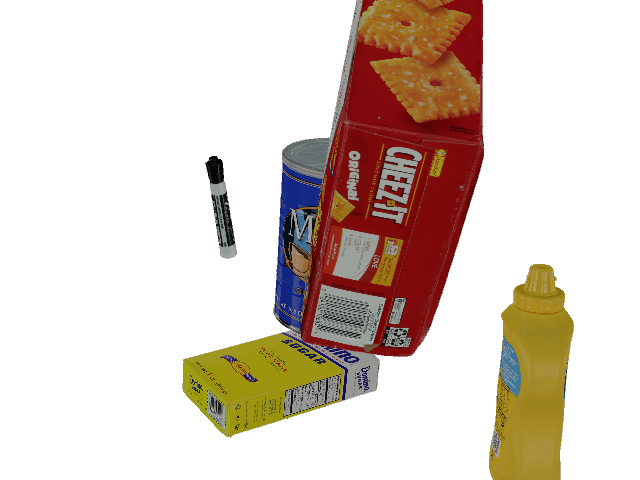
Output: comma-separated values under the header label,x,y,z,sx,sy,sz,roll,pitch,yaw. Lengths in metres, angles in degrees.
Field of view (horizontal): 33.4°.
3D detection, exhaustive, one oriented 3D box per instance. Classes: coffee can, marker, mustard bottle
label,x,y,z,sx,sy,sz,roll,pitch,yaw
coffee can,0.016,-0.003,0.875,0.103,0.140,0.103,4,21,-2
marker,-0.109,-0.037,1.176,0.020,0.121,0.020,-5,28,3
mustard bottle,0.175,0.113,0.885,0.058,0.192,0.096,1,17,1

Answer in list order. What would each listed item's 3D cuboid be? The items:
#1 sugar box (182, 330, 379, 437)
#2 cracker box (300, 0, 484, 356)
label,x,y,z,sx,sy,sz,roll,pitch,yaw
sugar box,-0.038,0.133,1.062,0.175,0.048,0.093,-15,32,-31
cracker box,0.044,-0.068,0.591,0.072,0.213,0.164,10,-43,0
